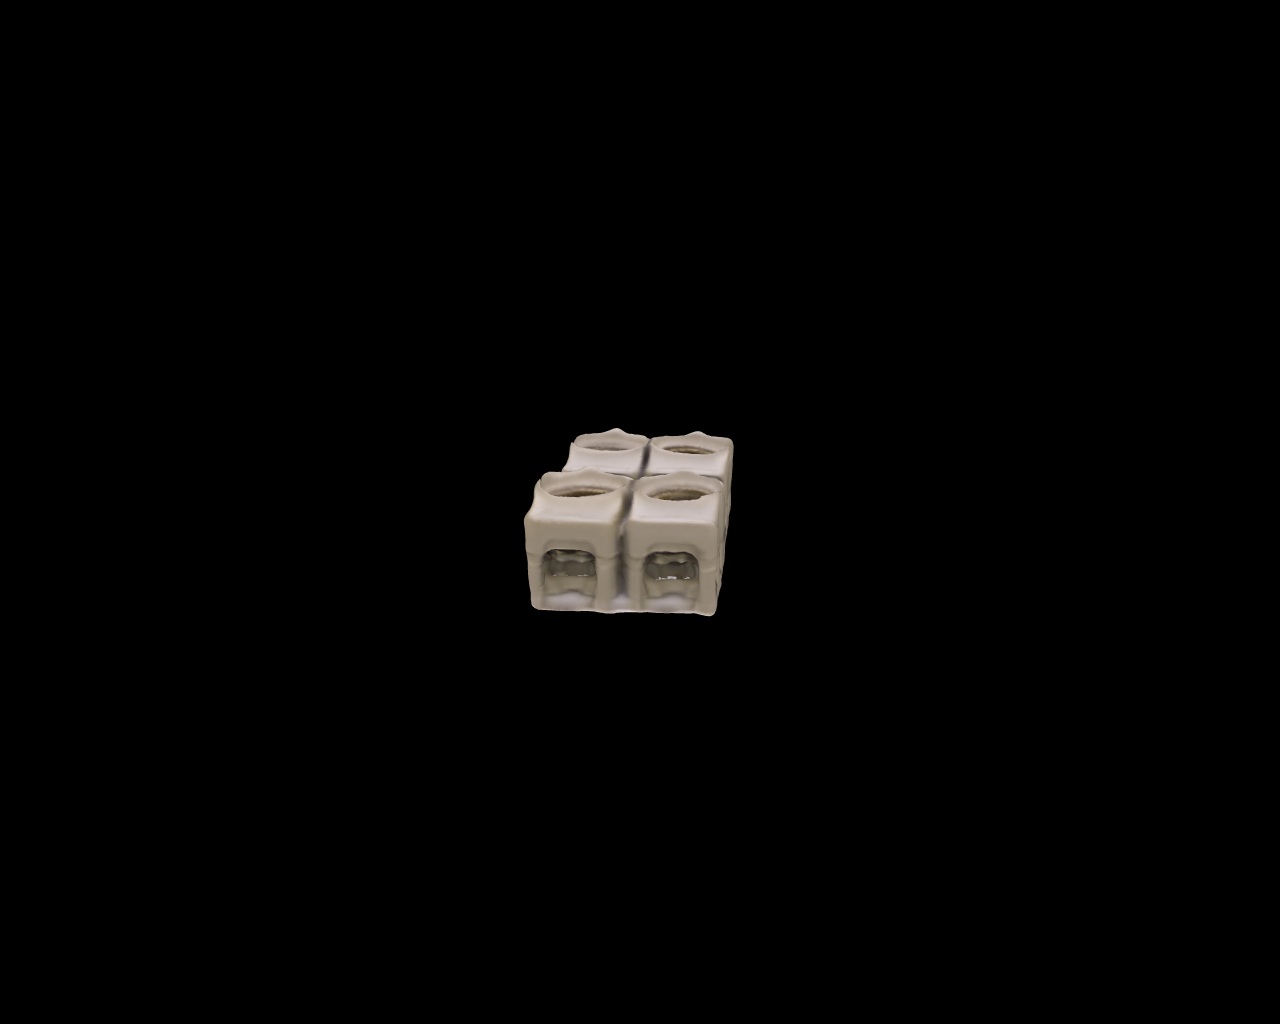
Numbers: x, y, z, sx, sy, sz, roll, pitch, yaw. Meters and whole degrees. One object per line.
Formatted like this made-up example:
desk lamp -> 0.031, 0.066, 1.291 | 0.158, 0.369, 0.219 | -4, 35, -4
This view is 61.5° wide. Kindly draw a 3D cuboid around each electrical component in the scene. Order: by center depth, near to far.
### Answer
electrical component -> 0.001, -0.003, 0.650 | 0.105, 0.060, 0.186 | 2, 18, 7
